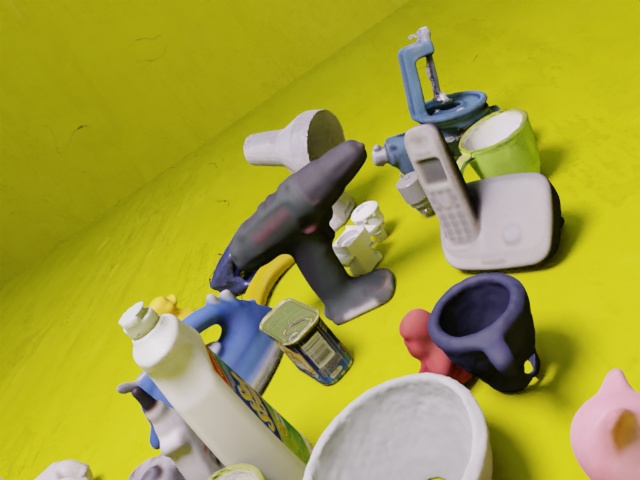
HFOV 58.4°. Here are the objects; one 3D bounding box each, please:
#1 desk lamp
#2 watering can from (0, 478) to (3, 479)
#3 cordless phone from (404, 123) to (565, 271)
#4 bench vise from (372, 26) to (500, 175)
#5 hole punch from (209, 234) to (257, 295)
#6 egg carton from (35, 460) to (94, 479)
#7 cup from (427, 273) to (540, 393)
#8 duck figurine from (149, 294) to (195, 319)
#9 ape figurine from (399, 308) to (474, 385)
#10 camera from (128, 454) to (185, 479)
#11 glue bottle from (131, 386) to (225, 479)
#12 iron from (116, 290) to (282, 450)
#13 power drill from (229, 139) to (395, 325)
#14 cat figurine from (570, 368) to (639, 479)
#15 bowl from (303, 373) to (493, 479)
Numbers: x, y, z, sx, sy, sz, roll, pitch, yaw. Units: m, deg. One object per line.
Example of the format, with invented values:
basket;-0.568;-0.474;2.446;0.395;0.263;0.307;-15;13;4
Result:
desk lamp;-0.027;-0.114;1.013;0.202;0.214;0.118;-14;32;43
watering can;-0.325;0.333;0.617;0.173;0.194;0.100;-43;24;-14
cordless phone;0.179;-0.056;0.645;0.147;0.185;0.094;-9;35;47
bench vise;0.165;-0.200;0.894;0.207;0.220;0.121;-40;23;-6
hole punch;-0.162;0.045;1.062;0.101;0.091;0.108;-27;25;22
egg carton;-0.370;0.371;0.769;0.150;0.069;0.107;-43;24;-15
cup;0.158;0.096;0.503;0.091;0.095;0.117;-33;23;10
duck figurine;-0.279;0.145;1.045;0.077;0.086;0.104;-22;27;32
ape figurine;0.110;0.103;0.563;0.076;0.092;0.078;-30;24;17
camera;-0.193;0.307;0.598;0.137;0.101;0.143;-34;23;7
glue bottle;-0.139;0.213;0.605;0.037;0.173;0.078;-34;23;8
iron;-0.148;0.153;0.773;0.118;0.142;0.259;-11;34;46
power drill;0.007;0.003;0.750;0.229;0.209;0.075;-29;25;19
cat figurine;0.180;0.148;0.346;0.128;0.118;0.067;-47;25;-21
bowl;0.072;0.196;0.465;0.167;0.075;0.167;-30;24;15
